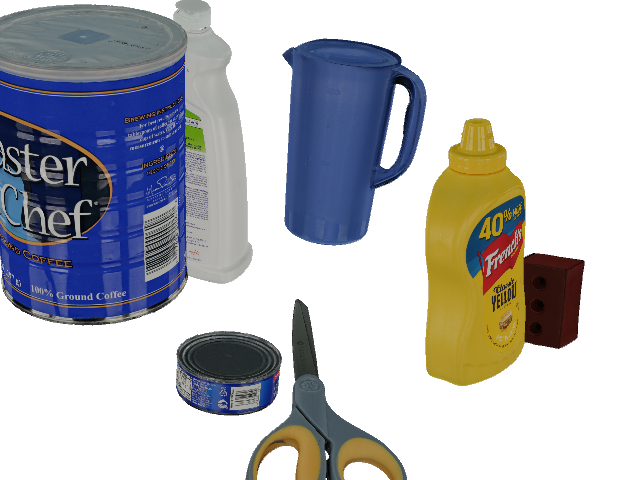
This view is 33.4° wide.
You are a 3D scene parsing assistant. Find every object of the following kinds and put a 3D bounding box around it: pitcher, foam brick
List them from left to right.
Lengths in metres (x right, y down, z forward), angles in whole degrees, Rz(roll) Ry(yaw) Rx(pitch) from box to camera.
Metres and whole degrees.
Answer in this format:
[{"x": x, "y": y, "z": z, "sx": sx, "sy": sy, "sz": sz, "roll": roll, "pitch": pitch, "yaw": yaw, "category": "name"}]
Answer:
[{"x": 0.029, "y": -0.119, "z": 1.322, "sx": 0.144, "sy": 0.243, "sz": 0.149, "roll": -3, "pitch": 25, "yaw": -22, "category": "pitcher"}, {"x": 0.211, "y": 0.056, "z": 0.997, "sx": 0.053, "sy": 0.078, "sz": 0.051, "roll": 9, "pitch": 15, "yaw": 31, "category": "foam brick"}]

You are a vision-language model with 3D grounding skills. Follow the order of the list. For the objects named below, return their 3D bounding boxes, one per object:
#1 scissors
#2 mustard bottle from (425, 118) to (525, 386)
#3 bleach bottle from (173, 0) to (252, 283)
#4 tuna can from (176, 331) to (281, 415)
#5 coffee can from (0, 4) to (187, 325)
[{"x": 0.011, "y": 0.099, "z": 0.629, "sx": 0.096, "sy": 0.016, "sz": 0.201, "roll": 12, "pitch": 32, "yaw": 6, "category": "scissors"}, {"x": 0.115, "y": 0.004, "z": 0.787, "sx": 0.058, "sy": 0.192, "sz": 0.096, "roll": 16, "pitch": 29, "yaw": 40, "category": "mustard bottle"}, {"x": -0.108, "y": -0.088, "z": 0.948, "sx": 0.103, "sy": 0.251, "sz": 0.068, "roll": 16, "pitch": 34, "yaw": 16, "category": "bleach bottle"}, {"x": -0.076, "y": 0.108, "z": 0.875, "sx": 0.086, "sy": 0.034, "sz": 0.086, "roll": 5, "pitch": 22, "yaw": -2, "category": "tuna can"}, {"x": -0.121, "y": -0.041, "z": 0.561, "sx": 0.103, "sy": 0.140, "sz": 0.103, "roll": 3, "pitch": 28, "yaw": -2, "category": "coffee can"}]
